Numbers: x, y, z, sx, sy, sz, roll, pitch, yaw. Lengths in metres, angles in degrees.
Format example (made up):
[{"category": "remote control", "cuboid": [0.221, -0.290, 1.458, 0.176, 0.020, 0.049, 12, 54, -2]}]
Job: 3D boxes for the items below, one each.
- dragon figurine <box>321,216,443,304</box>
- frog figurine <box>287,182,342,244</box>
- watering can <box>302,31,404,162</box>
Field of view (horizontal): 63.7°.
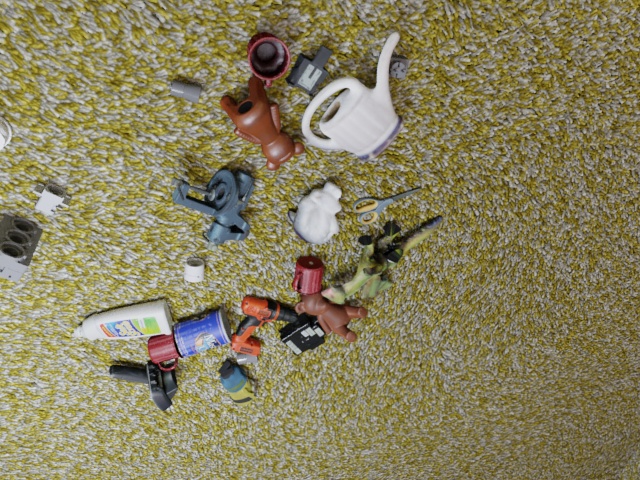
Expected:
[{"category": "dragon figurine", "cuboid": [0.192, 0.078, 1.547, 0.413, 0.124, 0.237, -22, 147, -21]}, {"category": "frog figurine", "cuboid": [0.004, -0.069, 1.374, 0.157, 0.125, 0.136, -39, 105, 24]}, {"category": "watering can", "cuboid": [0.115, -0.317, 1.231, 0.222, 0.106, 0.342, 31, 129, -30]}]
